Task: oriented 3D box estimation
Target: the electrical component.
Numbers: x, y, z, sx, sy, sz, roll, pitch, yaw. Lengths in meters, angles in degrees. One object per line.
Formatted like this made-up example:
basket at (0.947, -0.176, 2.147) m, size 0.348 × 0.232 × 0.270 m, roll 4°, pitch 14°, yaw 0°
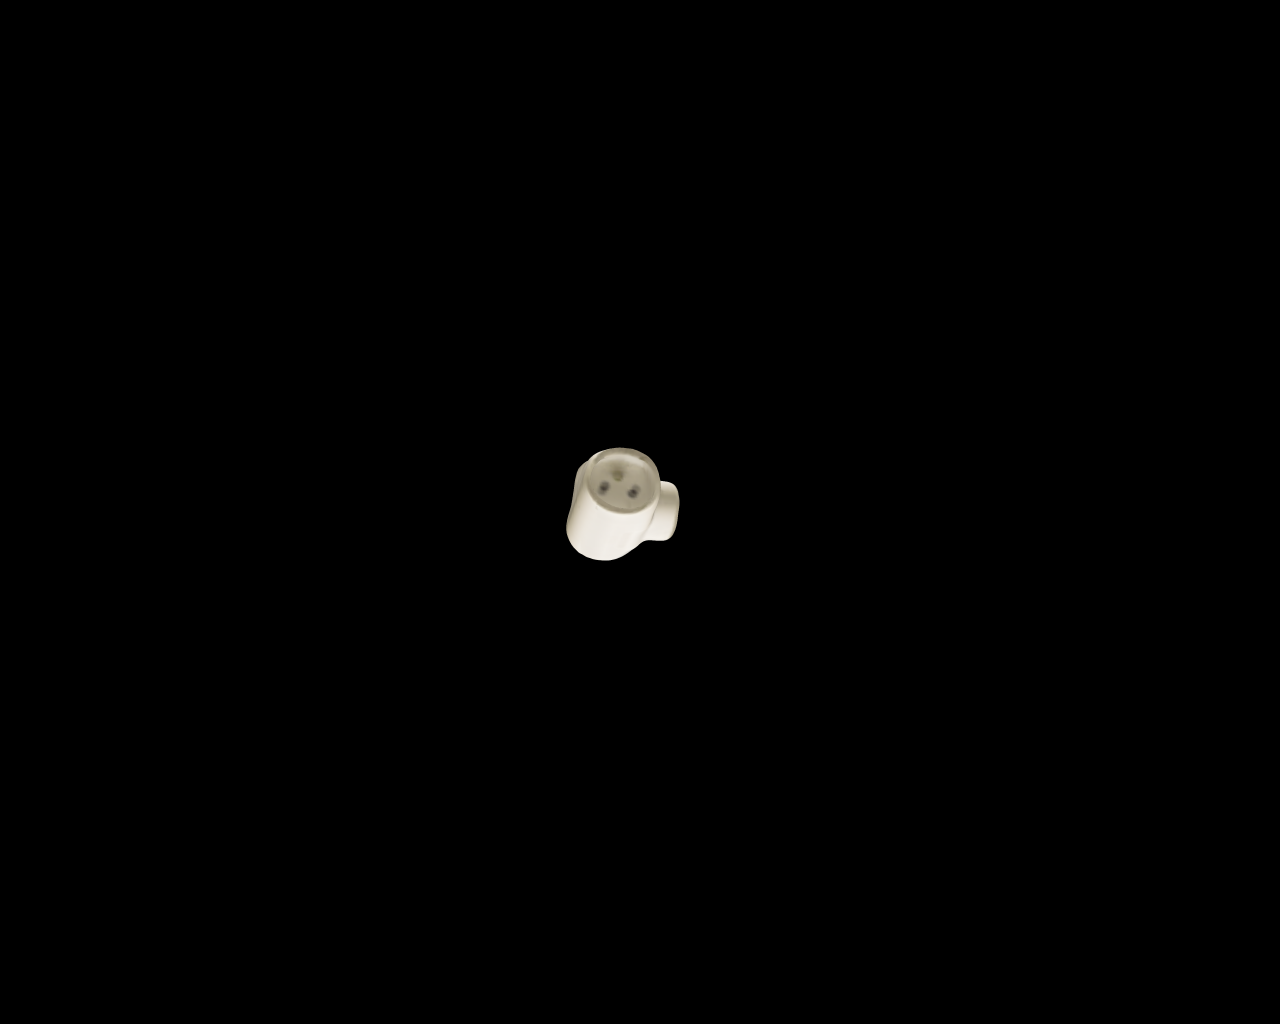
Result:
electrical component at (0.001, -0.003, 0.650) m, size 0.079 × 0.043 × 0.077 m, roll 5°, pitch -24°, yaw -10°
